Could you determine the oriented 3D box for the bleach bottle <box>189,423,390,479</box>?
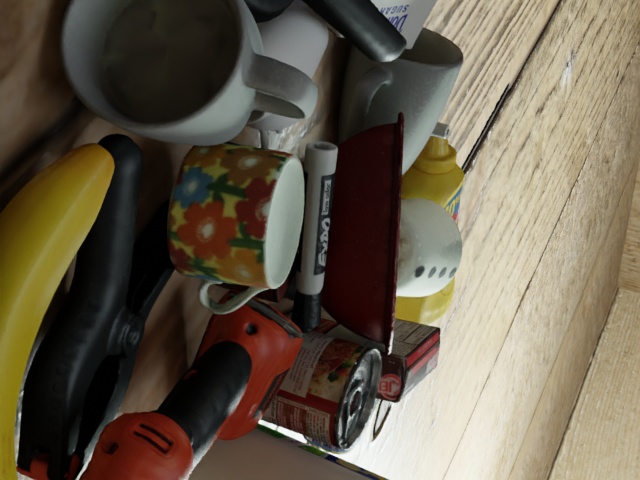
[{"bbox_3d":[0.033,0.178,0.684,0.102,0.251,0.068,46,62,-66],"label":"bleach bottle"}]

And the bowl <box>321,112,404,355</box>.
[{"bbox_3d":[0.025,-0.006,0.713,0.162,0.055,0.162,4,89,-88],"label":"bowl"}]

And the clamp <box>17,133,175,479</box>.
[{"bbox_3d":[-0.108,0.034,0.521,0.120,0.039,0.171,61,45,-63],"label":"clamp"}]

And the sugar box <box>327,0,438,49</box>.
[{"bbox_3d":[0.064,-0.212,0.684,0.093,0.048,0.176,-4,132,-54],"label":"sugar box"}]

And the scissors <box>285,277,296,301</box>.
[{"bbox_3d":[0.016,-0.018,0.837,0.201,0.016,0.096,-36,138,-59],"label":"scissors"}]

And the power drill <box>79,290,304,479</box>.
[{"bbox_3d":[-0.084,0.126,0.588,0.185,0.057,0.187,-62,176,35],"label":"power drill"}]

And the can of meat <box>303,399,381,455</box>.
[{"bbox_3d":[0.020,0.114,0.886,0.084,0.057,0.102,87,28,-44],"label":"can of meat"}]

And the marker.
[{"bbox_3d":[-0.004,0.001,0.642,0.020,0.020,0.121,-37,137,-58],"label":"marker"}]

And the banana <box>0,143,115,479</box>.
[{"bbox_3d":[-0.134,0.053,0.460,0.069,0.037,0.198,3,99,-53],"label":"banana"}]

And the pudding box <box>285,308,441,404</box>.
[{"bbox_3d":[0.023,0.080,0.786,0.089,0.114,0.039,-21,121,-65],"label":"pudding box"}]

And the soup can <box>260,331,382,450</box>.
[{"bbox_3d":[-0.019,0.089,0.698,0.068,0.102,0.068,-50,149,-47],"label":"soup can"}]

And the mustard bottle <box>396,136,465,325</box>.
[{"bbox_3d":[0.101,-0.017,0.996,0.096,0.058,0.192,-48,147,-49],"label":"mustard bottle"}]

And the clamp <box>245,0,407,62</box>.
[{"bbox_3d":[-0.017,-0.158,0.570,0.209,0.036,0.164,-35,115,-50],"label":"clamp"}]

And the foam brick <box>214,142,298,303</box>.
[{"bbox_3d":[-0.041,-0.011,0.642,0.078,0.051,0.053,84,26,-45],"label":"foam brick"}]
